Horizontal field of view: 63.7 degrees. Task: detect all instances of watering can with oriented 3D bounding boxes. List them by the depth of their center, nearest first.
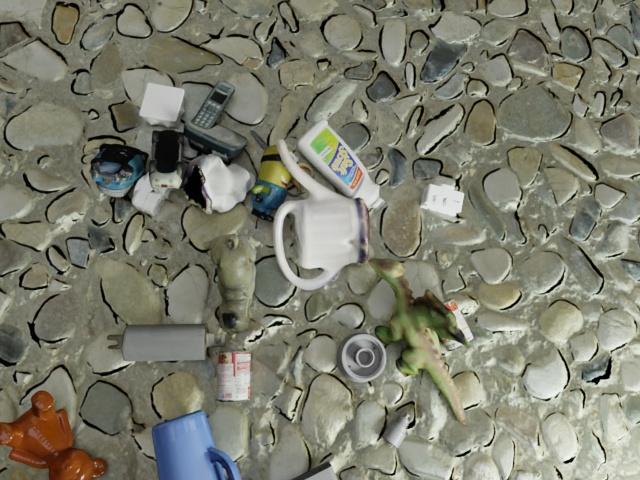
[{"bbox_3d":[0.004,-0.059,1.163,0.224,0.104,0.345,-4,98,-10],"label":"watering can"}]

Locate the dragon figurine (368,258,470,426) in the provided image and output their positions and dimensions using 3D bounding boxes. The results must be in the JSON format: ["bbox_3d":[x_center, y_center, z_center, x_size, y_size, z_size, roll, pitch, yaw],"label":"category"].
[{"bbox_3d":[0.229,0.206,1.077,0.123,0.239,0.413,-33,79,-17],"label":"dragon figurine"}]

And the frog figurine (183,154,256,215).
[{"bbox_3d":[-0.232,-0.136,1.197,0.161,0.121,0.137,-29,97,-47],"label":"frog figurine"}]
